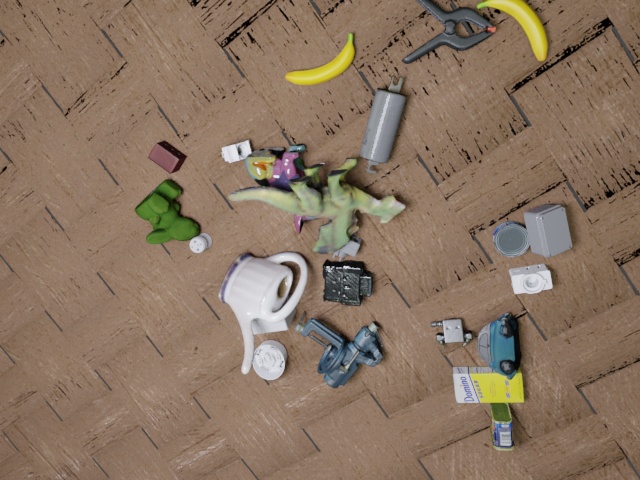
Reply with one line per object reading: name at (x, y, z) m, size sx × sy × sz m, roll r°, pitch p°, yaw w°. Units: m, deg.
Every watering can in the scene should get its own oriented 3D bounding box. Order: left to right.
watering can at (-0.173, 0.161, 1.349) m, size 0.225 × 0.354 × 0.102 m, roll 16°, pitch -32°, yaw 28°

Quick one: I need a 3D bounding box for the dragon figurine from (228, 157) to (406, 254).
dragon figurine at (0.004, -0.063, 1.261) m, size 0.410 × 0.238 × 0.124 m, roll -13°, pitch 27°, yaw -1°
